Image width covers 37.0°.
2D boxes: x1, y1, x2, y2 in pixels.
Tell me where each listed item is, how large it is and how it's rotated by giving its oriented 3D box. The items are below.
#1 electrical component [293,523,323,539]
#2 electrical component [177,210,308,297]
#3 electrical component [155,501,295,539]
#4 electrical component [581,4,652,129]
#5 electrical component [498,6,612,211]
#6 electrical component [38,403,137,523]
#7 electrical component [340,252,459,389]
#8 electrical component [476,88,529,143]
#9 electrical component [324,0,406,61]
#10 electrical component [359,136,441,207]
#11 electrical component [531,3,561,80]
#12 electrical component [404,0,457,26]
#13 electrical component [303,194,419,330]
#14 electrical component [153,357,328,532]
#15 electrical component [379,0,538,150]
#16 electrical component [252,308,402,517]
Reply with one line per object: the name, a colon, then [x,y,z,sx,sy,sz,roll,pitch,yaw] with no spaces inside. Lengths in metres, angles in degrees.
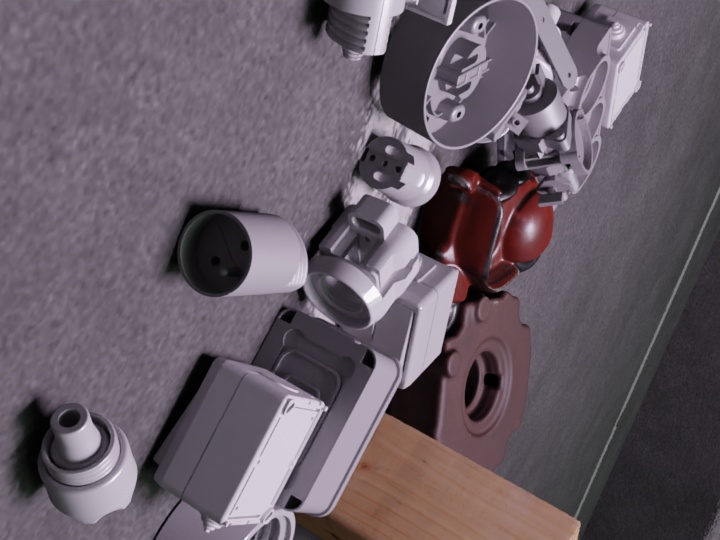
electrical component: [-0.026,0.224,0.882,0.080,0.051,0.080,-48,154,-33]
electrical component: [-0.055,-0.009,0.564,0.081,0.043,0.043,-2,116,-66]
electrical component: [-0.085,0.190,0.698,0.108,0.060,0.108,-48,154,-33]
electrical component: [0.208,-0.183,0.934,0.061,0.061,0.096,-52,156,-25]
electrical component: [0.164,-0.129,0.894,0.089,0.062,0.150,-54,156,-22]
electrical component: [-0.130,0.087,0.505,0.043,0.043,0.062,-48,153,-33]
electrical component: [0.024,0.027,0.758,0.061,0.062,0.096,-40,149,-44]
electrical component: [0.085,-0.114,0.740,0.048,0.066,0.055,-54,174,-2]
electrical component: [0.003,-0.144,0.540,0.043,0.043,0.081,-36,146,-49]
electrical component: [0.025,-0.064,0.689,0.046,0.040,0.040,16,100,-62]
electrical component: [0.130,-0.169,0.799,0.062,0.048,0.048,-64,159,-16]
electrical component: [0.033,-0.174,0.577,0.064,0.042,0.081,-32,142,-47]
electrical component: [0.000,0.000,0.679,0.057,0.058,0.078,-53,155,-30]
electrical component: [-0.074,0.104,0.624,0.096,0.061,0.062,-63,158,-1]
electrical component: [0.058,-0.125,0.657,0.099,0.064,0.099,-48,154,-34]
electrical component: [-0.033,0.090,0.681,0.113,0.078,0.057,-62,155,-3]
